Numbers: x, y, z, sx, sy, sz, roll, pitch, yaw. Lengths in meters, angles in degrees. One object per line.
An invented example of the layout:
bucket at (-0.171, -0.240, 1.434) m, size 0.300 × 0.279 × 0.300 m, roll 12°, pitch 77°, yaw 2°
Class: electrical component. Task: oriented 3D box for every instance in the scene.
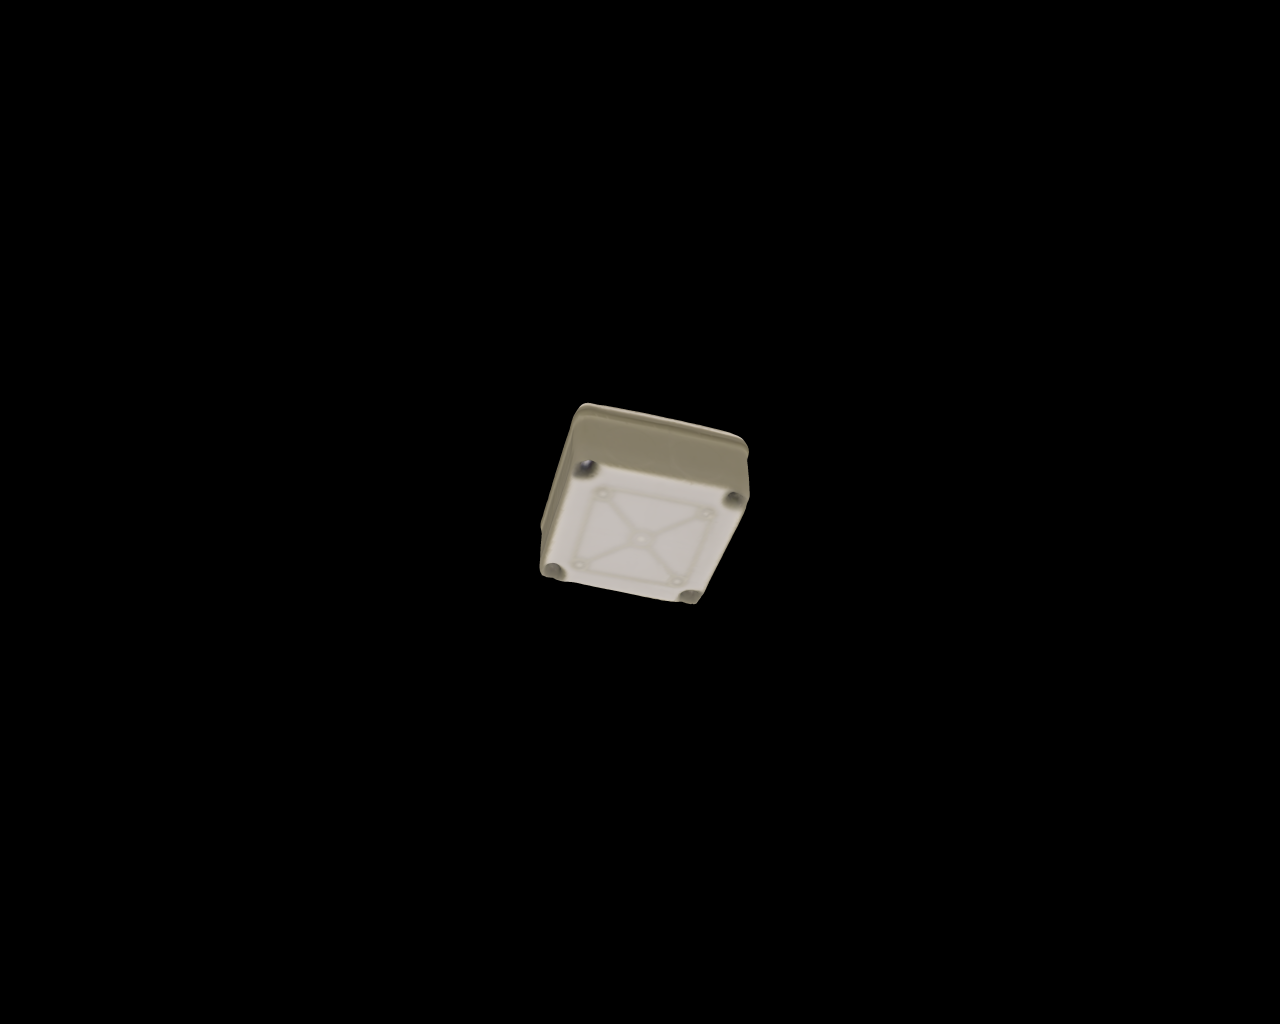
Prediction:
electrical component at (0.001, -0.003, 0.650) m, size 0.109 × 0.056 × 0.108 m, roll 11°, pitch -47°, yaw -11°
